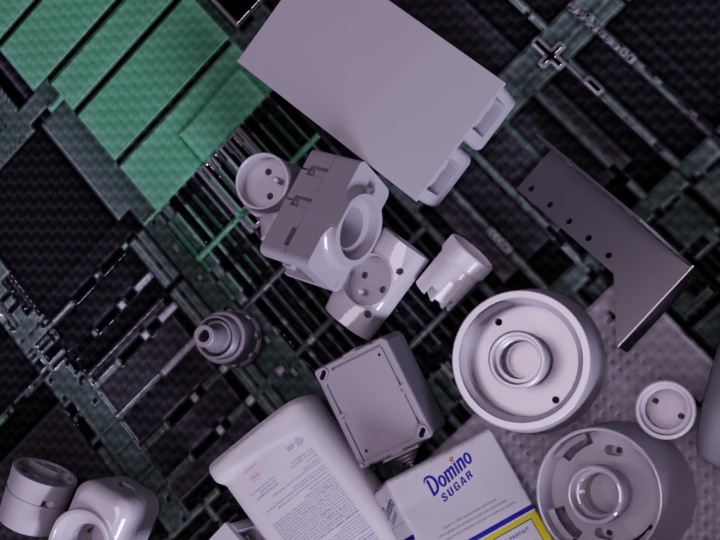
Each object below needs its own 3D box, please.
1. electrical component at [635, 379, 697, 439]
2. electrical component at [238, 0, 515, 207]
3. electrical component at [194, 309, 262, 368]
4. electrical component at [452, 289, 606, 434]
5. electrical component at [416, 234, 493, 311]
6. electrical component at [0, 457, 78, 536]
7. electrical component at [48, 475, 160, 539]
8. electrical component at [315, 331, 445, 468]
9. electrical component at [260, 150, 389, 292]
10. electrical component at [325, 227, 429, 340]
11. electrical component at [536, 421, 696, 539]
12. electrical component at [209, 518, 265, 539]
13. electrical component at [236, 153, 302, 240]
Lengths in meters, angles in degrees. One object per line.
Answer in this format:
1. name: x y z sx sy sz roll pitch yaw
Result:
1. electrical component: 0.212 0.096 0.741 0.040 0.046 0.040 -2 84 19
2. electrical component: 0.014 -0.145 0.829 0.186 0.060 0.105 40 98 19
3. electrical component: -0.109 0.053 0.851 0.048 0.062 0.048 -2 84 19
4. electrical component: 0.118 0.065 0.770 0.108 0.060 0.108 -2 84 19
5. electrical component: 0.070 0.003 0.806 0.040 0.040 0.046 45 105 18
6. electrical component: -0.270 0.190 0.898 0.055 0.055 0.047 24 96 20
7. electrical component: -0.212 0.219 0.871 0.054 0.059 0.095 24 92 20
8. electrical component: 0.020 0.101 0.805 0.062 0.061 0.096 -28 85 16
9. electrical component: -0.022 -0.036 0.796 0.056 0.050 0.089 18 74 35
10. electrical component: 0.000 0.000 0.827 0.079 0.044 0.077 39 96 22
11. electrical component: 0.176 0.155 0.752 0.099 0.064 0.099 -5 80 33
12. electrical component: -0.069 0.273 0.814 0.150 0.062 0.089 45 99 18
13. electrical component: -0.060 -0.045 0.835 0.043 0.077 0.079 -7 82 18
